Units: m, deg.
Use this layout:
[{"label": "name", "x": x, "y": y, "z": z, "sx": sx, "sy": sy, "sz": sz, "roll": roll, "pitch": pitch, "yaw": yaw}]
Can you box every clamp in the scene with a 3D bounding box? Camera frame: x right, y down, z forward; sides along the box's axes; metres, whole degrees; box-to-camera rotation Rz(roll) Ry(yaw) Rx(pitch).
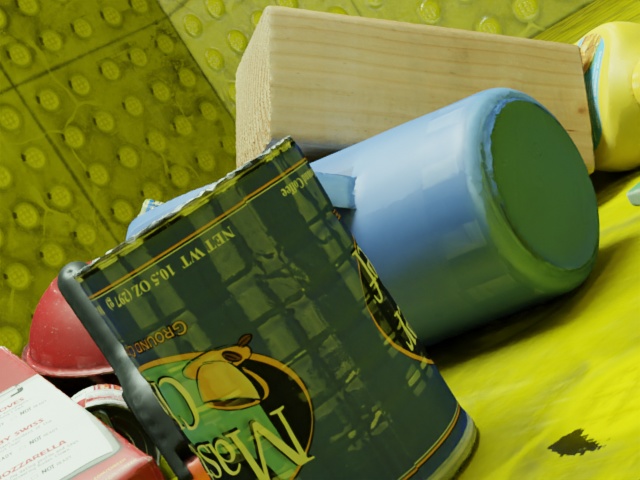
[{"label": "clamp", "x": -0.104, "y": 0.082, "z": 0.635, "sx": 0.039, "sy": 0.120, "sz": 0.172, "roll": -43, "pitch": 34, "yaw": -4}]

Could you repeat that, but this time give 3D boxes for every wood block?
[{"label": "wood block", "x": 0.056, "y": -0.077, "z": 0.676, "sx": 0.205, "sy": 0.090, "sz": 0.091, "roll": 4, "pitch": -20, "yaw": -16}]

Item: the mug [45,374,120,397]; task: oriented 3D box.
[{"label": "mug", "x": -0.211, "y": 0.137, "z": 0.865, "sx": 0.081, "sy": 0.117, "sz": 0.093, "roll": -159, "pitch": 93, "yaw": -89}]

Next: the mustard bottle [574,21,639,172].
[{"label": "mustard bottle", "x": 0.188, "y": -0.092, "z": 0.705, "sx": 0.058, "sy": 0.096, "sz": 0.192, "roll": 5, "pitch": -4, "yaw": -15}]

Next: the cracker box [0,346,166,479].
[{"label": "cracker box", "x": -0.174, "y": 0.144, "z": 0.510, "sx": 0.164, "sy": 0.072, "sz": 0.214, "roll": -35, "pitch": 24, "yaw": -24}]

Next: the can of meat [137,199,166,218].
[{"label": "can of meat", "x": -0.121, "y": 0.009, "z": 0.934, "sx": 0.102, "sy": 0.084, "sz": 0.057, "roll": 117, "pitch": 167, "yaw": -68}]

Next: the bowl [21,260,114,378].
[{"label": "bowl", "x": -0.162, "y": 0.051, "z": 0.847, "sx": 0.162, "sy": 0.055, "sz": 0.162, "roll": -9, "pitch": 16, "yaw": 3}]

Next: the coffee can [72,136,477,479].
[{"label": "coffee can", "x": -0.017, "y": 0.044, "z": 0.428, "sx": 0.103, "sy": 0.140, "sz": 0.103, "roll": -32, "pitch": 6, "yaw": 3}]

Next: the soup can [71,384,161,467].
[{"label": "soup can", "x": -0.142, "y": 0.134, "z": 0.702, "sx": 0.068, "sy": 0.068, "sz": 0.102, "roll": -34, "pitch": 6, "yaw": -10}]

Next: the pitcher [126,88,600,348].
[{"label": "pitcher", "x": 0.018, "y": 0.005, "z": 0.588, "sx": 0.243, "sy": 0.145, "sz": 0.149, "roll": -24, "pitch": 7, "yaw": 42}]
